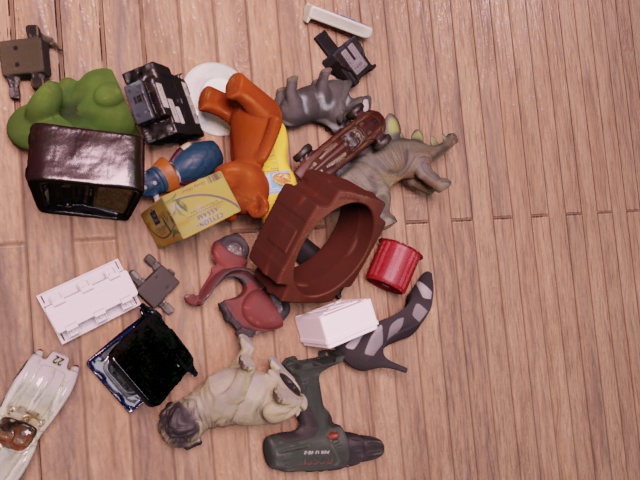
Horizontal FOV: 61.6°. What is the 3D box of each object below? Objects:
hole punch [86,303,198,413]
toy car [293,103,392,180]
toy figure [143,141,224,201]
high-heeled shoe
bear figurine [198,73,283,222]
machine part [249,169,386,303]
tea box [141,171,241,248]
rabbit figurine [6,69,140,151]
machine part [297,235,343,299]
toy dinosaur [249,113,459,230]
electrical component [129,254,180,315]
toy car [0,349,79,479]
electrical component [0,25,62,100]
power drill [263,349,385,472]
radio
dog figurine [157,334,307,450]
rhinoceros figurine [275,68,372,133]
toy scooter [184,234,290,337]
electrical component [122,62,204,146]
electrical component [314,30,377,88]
[{"bbox_3d":[-0.270,0.185,0.812,0.142,0.092,0.116,53,37,-10],"label":"hole punch"},{"bbox_3d":[0.041,-0.160,0.925,0.202,0.053,0.089,-40,95,-25],"label":"toy car"},{"bbox_3d":[-0.228,-0.110,0.863,0.154,0.058,0.064,-32,81,-27],"label":"toy figure"},{"bbox_3d":[0.128,0.145,1.039,0.145,0.086,0.249,23,58,1],"label":"high-heeled shoe"},{"bbox_3d":[-0.129,-0.134,0.831,0.132,0.120,0.196,25,73,-40],"label":"bear figurine"},{"bbox_3d":[-0.002,-0.003,0.858,0.201,0.087,0.201,9,113,-51],"label":"machine part"},{"bbox_3d":[-0.200,-0.041,0.811,0.098,0.170,0.068,-30,99,-26],"label":"tea box"},{"bbox_3d":[-0.358,-0.166,0.766,0.170,0.159,0.121,-24,106,-12],"label":"rabbit figurine"},{"bbox_3d":[0.002,0.043,0.987,0.138,0.039,0.084,37,78,-22],"label":"machine part"},{"bbox_3d":[0.085,-0.115,1.014,0.471,0.105,0.198,-31,92,-22],"label":"toy dinosaur"},{"bbox_3d":[-0.257,0.072,0.854,0.094,0.021,0.063,49,65,-15],"label":"electrical component"},{"bbox_3d":[-0.410,0.248,0.736,0.073,0.056,0.201,33,71,-21],"label":"toy car"},{"bbox_3d":[-0.421,-0.259,0.789,0.078,0.045,0.102,-13,88,0],"label":"electrical component"},{"bbox_3d":[0.010,0.301,0.949,0.232,0.086,0.207,-2,94,-25],"label":"power drill"},{"bbox_3d":[-0.314,-0.082,0.723,0.131,0.230,0.073,4,79,-24],"label":"radio"},{"bbox_3d":[-0.136,0.271,0.844,0.172,0.121,0.190,43,94,-5],"label":"dog figurine"},{"bbox_3d":[0.009,-0.253,0.994,0.190,0.073,0.112,-13,86,-27],"label":"rhinoceros figurine"},{"bbox_3d":[-0.142,0.093,0.884,0.135,0.075,0.183,-39,100,-26],"label":"toy scooter"},{"bbox_3d":[-0.244,-0.207,0.828,0.058,0.134,0.114,-19,92,14],"label":"electrical component"},{"bbox_3d":[0.045,-0.358,1.042,0.075,0.048,0.119,-44,107,-25],"label":"electrical component"}]
